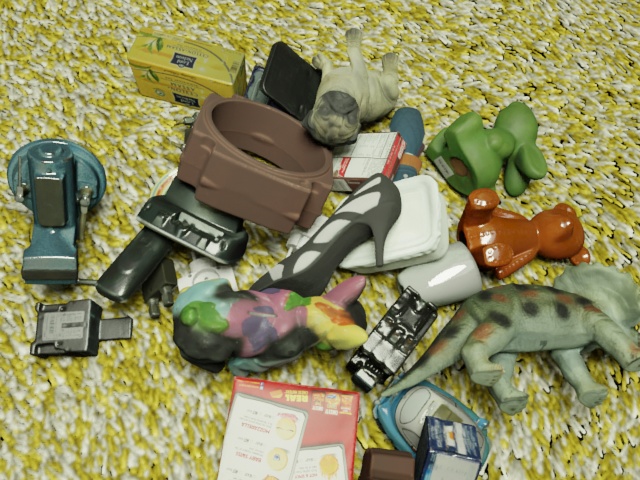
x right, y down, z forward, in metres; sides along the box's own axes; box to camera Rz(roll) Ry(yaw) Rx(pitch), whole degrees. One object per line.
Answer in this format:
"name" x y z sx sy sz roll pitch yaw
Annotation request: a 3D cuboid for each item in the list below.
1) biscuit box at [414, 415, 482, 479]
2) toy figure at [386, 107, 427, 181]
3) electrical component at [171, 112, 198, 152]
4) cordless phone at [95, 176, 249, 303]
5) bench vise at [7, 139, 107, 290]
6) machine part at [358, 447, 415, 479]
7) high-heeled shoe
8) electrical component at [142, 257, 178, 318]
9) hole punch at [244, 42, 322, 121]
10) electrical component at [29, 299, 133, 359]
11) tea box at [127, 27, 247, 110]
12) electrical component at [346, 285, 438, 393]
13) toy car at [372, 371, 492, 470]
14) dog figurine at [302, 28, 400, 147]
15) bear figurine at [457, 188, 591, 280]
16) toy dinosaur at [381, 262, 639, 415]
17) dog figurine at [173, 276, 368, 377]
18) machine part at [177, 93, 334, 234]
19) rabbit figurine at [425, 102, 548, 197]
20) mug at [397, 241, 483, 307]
"biscuit box" 0.131 0.305 0.618 0.059 0.063 0.202 11 111 4
"toy figure" 0.136 -0.136 0.854 0.064 0.057 0.154 -2 70 26
"electrical component" -0.186 -0.151 0.831 0.078 0.045 0.102 4 47 -6
"cordless phone" -0.192 0.019 0.710 0.147 0.088 0.184 27 56 5
"bench vise" -0.356 -0.055 0.744 0.129 0.223 0.241 -8 39 -12
"machine part" 0.067 0.324 0.612 0.056 0.179 0.179 10 68 3
"high-heeled shoe" -0.002 -0.002 0.745 0.249 0.086 0.145 -17 56 25
"electrical component" -0.228 0.058 0.752 0.021 0.063 0.094 13 51 -47
"hole punch" -0.062 -0.236 0.872 0.115 0.092 0.142 31 57 -30
"electrical component" -0.320 0.121 0.726 0.119 0.047 0.075 0 69 -3
"tea box" -0.207 -0.264 0.858 0.170 0.098 0.068 13 68 3
"electrical component" 0.092 0.138 0.713 0.058 0.114 0.134 37 73 14
"toy car" 0.151 0.239 0.686 0.162 0.103 0.109 43 71 10
"dog figurine" 0.057 -0.196 0.820 0.172 0.121 0.190 22 56 -26
"bear figurine" 0.307 -0.009 0.783 0.196 0.132 0.120 -5 73 0
"toy dinosaur" 0.268 0.115 0.703 0.405 0.131 0.192 2 36 -7
"dog figurine" -0.048 0.098 0.665 0.219 0.191 0.108 -17 58 29
"machine part" -0.083 -0.113 0.749 0.201 0.087 0.201 20 34 -13
"rabbit figurine" 0.283 -0.147 0.837 0.170 0.121 0.159 -35 82 -15
"mug" 0.162 0.047 0.775 0.107 0.080 0.109 -22 71 -4
